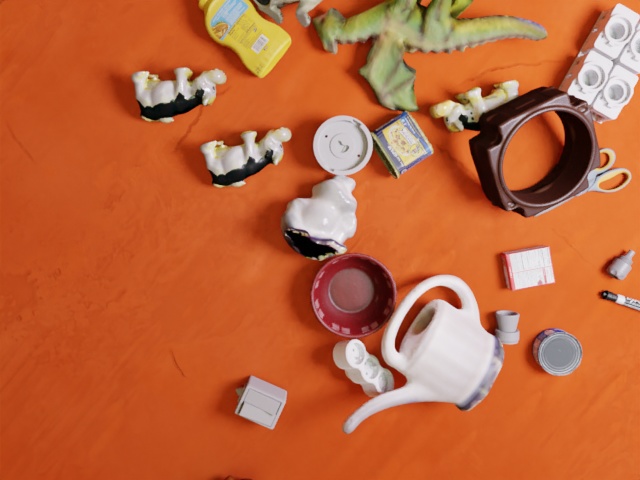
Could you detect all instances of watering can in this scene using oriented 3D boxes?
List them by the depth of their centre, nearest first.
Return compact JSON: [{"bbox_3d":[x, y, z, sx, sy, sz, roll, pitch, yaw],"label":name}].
[{"bbox_3d":[0.201,0.237,0.948,0.224,0.103,0.351,34,78,-6],"label":"watering can"}]

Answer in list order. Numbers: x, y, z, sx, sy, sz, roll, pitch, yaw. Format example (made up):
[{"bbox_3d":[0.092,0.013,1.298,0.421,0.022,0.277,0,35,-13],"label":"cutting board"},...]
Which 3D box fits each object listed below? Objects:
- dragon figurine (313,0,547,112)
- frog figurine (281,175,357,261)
[{"bbox_3d":[0.184,-0.355,0.954,0.410,0.124,0.239,23,110,0],"label":"dragon figurine"},{"bbox_3d":[0.003,-0.049,0.965,0.137,0.120,0.163,12,58,6],"label":"frog figurine"}]
